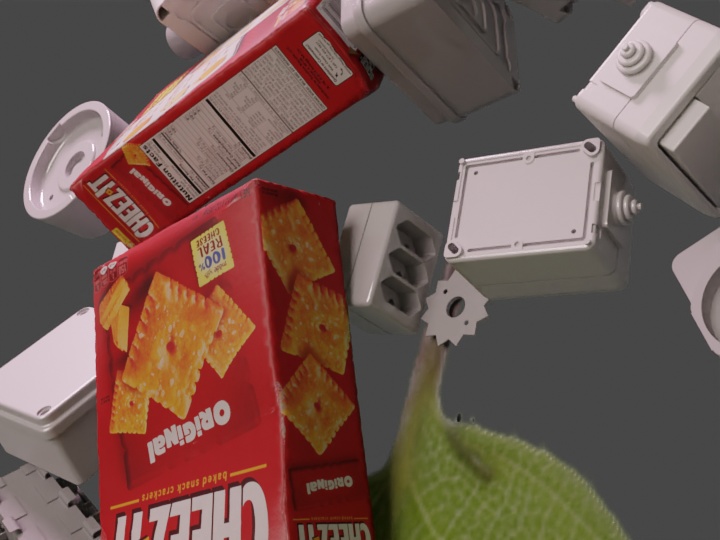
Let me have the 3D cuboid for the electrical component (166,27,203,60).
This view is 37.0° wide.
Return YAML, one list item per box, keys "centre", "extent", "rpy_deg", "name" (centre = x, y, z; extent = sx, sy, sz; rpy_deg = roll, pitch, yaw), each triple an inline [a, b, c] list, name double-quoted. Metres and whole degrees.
- centre: [-0.131, -0.203, 0.900]
  extent: [0.065, 0.044, 0.044]
  rpy_deg: [-20, 53, 40]
  name: "electrical component"

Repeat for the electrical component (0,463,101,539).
- centre: [-0.199, 0.179, 0.697]
  extent: [0.079, 0.063, 0.121]
  rpy_deg: [-26, 32, -27]
  name: "electrical component"

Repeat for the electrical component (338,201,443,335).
- centre: [0.000, 0.000, 0.641]
  extent: [0.077, 0.047, 0.065]
  rpy_deg: [-2, 64, 43]
  name: "electrical component"

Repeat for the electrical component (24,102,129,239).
- centre: [-0.219, -0.077, 0.888]
  extent: [0.108, 0.060, 0.108]
  rpy_deg: [-23, 51, 32]
  name: "electrical component"

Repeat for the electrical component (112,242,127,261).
- centre: [-0.135, 0.009, 0.761]
  extent: [0.089, 0.050, 0.055]
  rpy_deg: [-12, 57, 39]
  name: "electrical component"

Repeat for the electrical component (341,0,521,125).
- centre: [0.042, -0.149, 0.644]
  extent: [0.057, 0.113, 0.078]
  rpy_deg: [-21, 52, 30]
  name: "electrical component"

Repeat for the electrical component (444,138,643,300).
- centre: [0.101, -0.023, 0.553]
  extent: [0.096, 0.061, 0.061]
  rpy_deg: [-5, 61, 33]
  name: "electrical component"

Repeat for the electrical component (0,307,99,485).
- centre: [-0.187, 0.081, 0.729]
  extent: [0.109, 0.056, 0.109]
  rpy_deg: [7, 39, 46]
  name: "electrical component"

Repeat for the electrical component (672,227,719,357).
- centre: [0.207, 0.043, 0.406]
  extent: [0.105, 0.060, 0.186]
  rpy_deg: [-37, 45, 21]
  name: "electrical component"

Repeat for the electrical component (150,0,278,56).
- centre: [-0.099, -0.204, 0.814]
  extent: [0.078, 0.113, 0.057]
  rpy_deg: [-41, 46, 17]
  name: "electrical component"

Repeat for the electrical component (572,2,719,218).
- centre: [0.153, -0.076, 0.505]
  extent: [0.061, 0.096, 0.061]
  rpy_deg: [-52, 42, 6]
  name: "electrical component"

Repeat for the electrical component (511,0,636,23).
- centre: [0.119, -0.180, 0.624]
  extent: [0.064, 0.081, 0.042]
  rpy_deg: [-33, 41, 57]
  name: "electrical component"
